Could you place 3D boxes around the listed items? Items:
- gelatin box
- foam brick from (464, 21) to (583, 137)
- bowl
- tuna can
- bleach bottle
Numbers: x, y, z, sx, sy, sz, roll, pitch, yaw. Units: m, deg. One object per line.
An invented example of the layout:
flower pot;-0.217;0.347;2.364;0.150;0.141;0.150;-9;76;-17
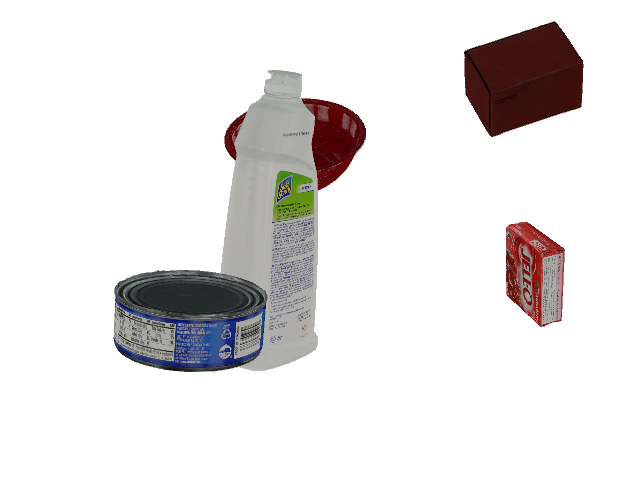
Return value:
gelatin box;0.225;0.034;1.125;0.030;0.089;0.073;-14;29;-16
foam brick;0.157;-0.125;0.829;0.078;0.051;0.053;-18;-37;-4
bowl;-0.028;-0.100;1.224;0.162;0.055;0.162;-2;37;2
tuna can;-0.074;0.044;0.603;0.086;0.034;0.086;5;14;-1
bleach bottle;-0.038;-0.020;0.920;0.068;0.251;0.102;15;17;31
